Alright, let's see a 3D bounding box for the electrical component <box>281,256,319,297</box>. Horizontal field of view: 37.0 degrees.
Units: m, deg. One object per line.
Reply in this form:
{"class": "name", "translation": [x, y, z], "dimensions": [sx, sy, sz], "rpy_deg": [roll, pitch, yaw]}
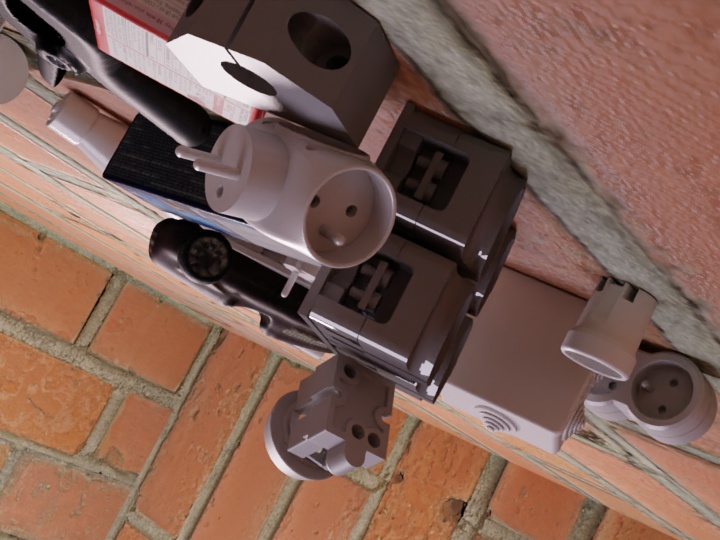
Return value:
{"class": "electrical component", "translation": [-0.028, -0.012, 0.738], "dimensions": [0.066, 0.076, 0.047], "rpy_deg": [23, 171, 25]}

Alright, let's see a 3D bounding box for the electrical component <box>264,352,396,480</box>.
{"class": "electrical component", "translation": [-0.016, 0.077, 0.540], "dimensions": [0.048, 0.066, 0.055], "rpy_deg": [31, 138, -25]}

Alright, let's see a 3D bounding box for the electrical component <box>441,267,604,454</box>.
{"class": "electrical component", "translation": [0.104, 0.057, 0.678], "dimensions": [0.100, 0.099, 0.048], "rpy_deg": [24, 158, 21]}

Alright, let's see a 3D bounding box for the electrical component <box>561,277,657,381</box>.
{"class": "electrical component", "translation": [0.138, 0.032, 0.593], "dimensions": [0.040, 0.046, 0.040], "rpy_deg": [27, 172, 4]}

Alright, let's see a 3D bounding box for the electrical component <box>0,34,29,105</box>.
{"class": "electrical component", "translation": [-0.294, -0.162, 0.740], "dimensions": [0.138, 0.052, 0.074], "rpy_deg": [32, 170, -26]}

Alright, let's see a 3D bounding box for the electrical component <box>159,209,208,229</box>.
{"class": "electrical component", "translation": [-0.136, -0.061, 0.858], "dimensions": [0.055, 0.055, 0.047], "rpy_deg": [21, 166, 38]}

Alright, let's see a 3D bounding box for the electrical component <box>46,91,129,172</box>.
{"class": "electrical component", "translation": [-0.213, -0.110, 0.848], "dimensions": [0.065, 0.044, 0.044], "rpy_deg": [37, 168, -26]}

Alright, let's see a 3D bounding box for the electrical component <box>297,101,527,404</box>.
{"class": "electrical component", "translation": [0.032, 0.004, 0.551], "dimensions": [0.060, 0.105, 0.186], "rpy_deg": [26, 172, 10]}

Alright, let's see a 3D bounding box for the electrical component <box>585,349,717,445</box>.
{"class": "electrical component", "translation": [0.174, 0.077, 0.729], "dimensions": [0.138, 0.052, 0.074], "rpy_deg": [21, 169, 37]}

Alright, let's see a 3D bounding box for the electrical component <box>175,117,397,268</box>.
{"class": "electrical component", "translation": [-0.037, -0.038, 0.442], "dimensions": [0.079, 0.044, 0.077], "rpy_deg": [13, -166, -36]}

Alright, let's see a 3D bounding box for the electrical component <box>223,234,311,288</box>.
{"class": "electrical component", "translation": [-0.070, -0.013, 0.911], "dimensions": [0.121, 0.063, 0.078], "rpy_deg": [26, 171, 10]}

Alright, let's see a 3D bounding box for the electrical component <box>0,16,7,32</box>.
{"class": "electrical component", "translation": [-0.262, -0.162, 0.626], "dimensions": [0.109, 0.056, 0.109], "rpy_deg": [31, 171, -21]}

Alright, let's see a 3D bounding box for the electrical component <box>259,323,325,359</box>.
{"class": "electrical component", "translation": [-0.048, 0.026, 0.982], "dimensions": [0.056, 0.089, 0.050], "rpy_deg": [33, 170, -33]}
